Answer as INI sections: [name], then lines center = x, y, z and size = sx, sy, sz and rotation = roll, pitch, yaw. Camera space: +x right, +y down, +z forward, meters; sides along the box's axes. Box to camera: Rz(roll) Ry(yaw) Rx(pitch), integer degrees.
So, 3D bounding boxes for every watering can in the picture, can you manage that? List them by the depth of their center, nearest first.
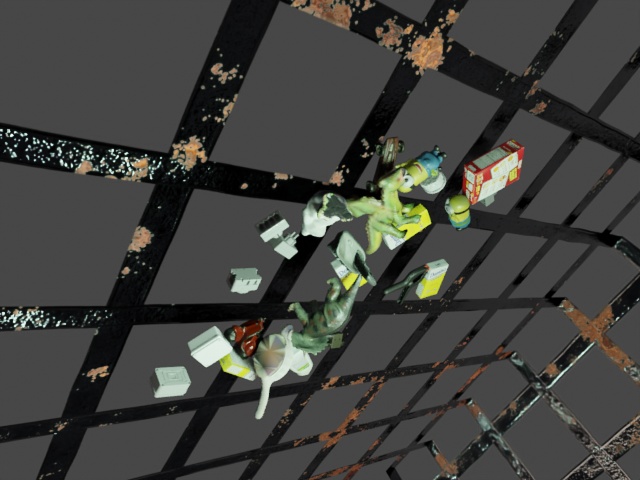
[watering can]
center = -0.171, 0.457, 1.810
size = 0.221, 0.104, 0.352
rotation = 66, 43, -68

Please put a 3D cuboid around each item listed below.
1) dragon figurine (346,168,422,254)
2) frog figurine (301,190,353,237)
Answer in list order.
[dragon figurine]
center = 0.164, -0.081, 1.631
size = 0.242, 0.125, 0.402
rotation = 21, 139, -19
[frog figurine]
center = 0.005, -0.077, 1.536
size = 0.138, 0.123, 0.157
rotation = -19, 175, -33
